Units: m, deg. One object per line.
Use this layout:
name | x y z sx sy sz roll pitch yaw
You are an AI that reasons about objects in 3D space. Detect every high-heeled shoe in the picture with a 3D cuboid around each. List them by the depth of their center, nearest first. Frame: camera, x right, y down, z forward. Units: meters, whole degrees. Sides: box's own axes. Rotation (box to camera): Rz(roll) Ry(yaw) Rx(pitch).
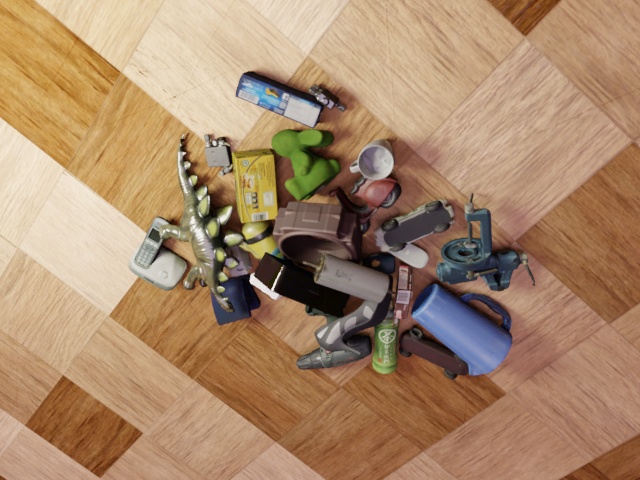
high-heeled shoe | 0.087 0.183 1.392 0.145 0.086 0.248 25 87 30

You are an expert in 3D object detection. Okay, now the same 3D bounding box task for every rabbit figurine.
rabbit figurine | -0.042 -0.198 1.273 0.159 0.121 0.170 -39 87 20

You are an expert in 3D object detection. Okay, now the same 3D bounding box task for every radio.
radio | -0.047 0.112 1.348 0.229 0.131 0.073 28 89 -36

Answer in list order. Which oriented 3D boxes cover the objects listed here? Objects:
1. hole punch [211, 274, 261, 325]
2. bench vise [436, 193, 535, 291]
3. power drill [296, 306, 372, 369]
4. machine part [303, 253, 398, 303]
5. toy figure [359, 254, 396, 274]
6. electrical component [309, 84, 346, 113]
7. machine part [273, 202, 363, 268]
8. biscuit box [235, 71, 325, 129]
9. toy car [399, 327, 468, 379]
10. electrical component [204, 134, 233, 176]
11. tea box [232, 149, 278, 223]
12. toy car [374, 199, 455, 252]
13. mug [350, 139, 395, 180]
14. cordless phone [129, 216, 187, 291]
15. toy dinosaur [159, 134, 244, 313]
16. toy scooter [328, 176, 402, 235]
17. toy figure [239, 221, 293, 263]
hole punch | -0.242 0.168 1.496 0.142 0.092 0.115 -18 106 22
bench vise | 0.386 0.017 1.280 0.224 0.129 0.240 -4 120 14
power drill | 0.019 0.266 1.491 0.232 0.086 0.207 -9 108 14
machine part | 0.075 0.091 1.280 0.243 0.079 0.079 21 117 -13
toy figure | 0.118 0.069 1.391 0.155 0.058 0.064 -5 134 11
electrical component | 0.018 -0.321 1.229 0.094 0.063 0.021 36 116 -7
machine part | -0.003 -0.004 1.310 0.201 0.087 0.201 5 153 13
biscuit box | -0.091 -0.327 1.249 0.203 0.063 0.059 23 117 1
toy car | 0.312 0.307 1.464 0.202 0.053 0.089 23 121 5
electrical component | -0.251 -0.212 1.344 0.078 0.045 0.102 2 115 9
tea box | -0.160 -0.135 1.332 0.098 0.068 0.169 -7 114 -14
toy car | 0.231 -0.034 1.309 0.202 0.056 0.073 -24 102 4
mug | 0.126 -0.187 1.245 0.110 0.107 0.080 -25 106 25
cordless phone | -0.426 0.034 1.475 0.146 0.089 0.184 30 112 -3
toy dinosaur | -0.306 -0.030 1.389 0.199 0.105 0.471 -21 94 30
toy scooter | 0.100 -0.104 1.307 0.135 0.075 0.184 37 120 -9
toy figure | -0.132 0.018 1.407 0.089 0.082 0.180 -36 101 27
